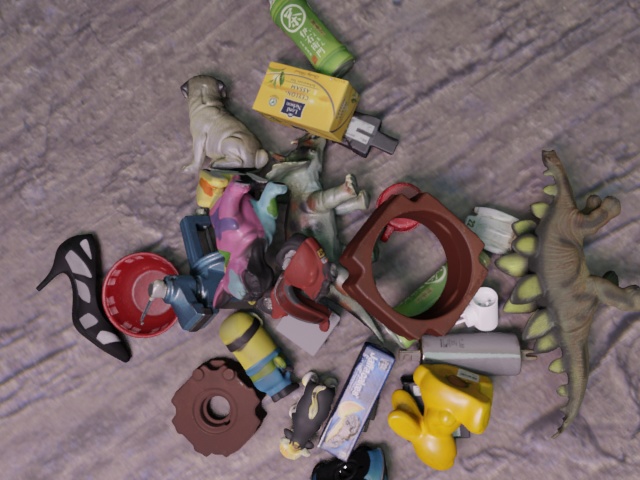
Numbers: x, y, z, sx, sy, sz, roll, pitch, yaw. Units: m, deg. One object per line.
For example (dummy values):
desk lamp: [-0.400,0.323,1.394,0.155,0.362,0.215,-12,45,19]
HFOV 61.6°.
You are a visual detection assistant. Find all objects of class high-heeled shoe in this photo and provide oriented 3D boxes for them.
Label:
high-heeled shoe: [-0.424,0.110,1.044,0.248,0.086,0.145,47,62,-12]

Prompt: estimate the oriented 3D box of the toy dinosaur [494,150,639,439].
toy dinosaur: [0.403,0.082,0.882,0.199,0.105,0.471,-10,85,5]

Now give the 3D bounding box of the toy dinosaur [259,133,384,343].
toy dinosaur: [0.001,0.002,0.971,0.192,0.131,0.404,-6,95,22]

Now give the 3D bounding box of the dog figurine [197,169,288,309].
dog figurine: [-0.140,0.001,0.892,0.192,0.108,0.219,21,105,44]

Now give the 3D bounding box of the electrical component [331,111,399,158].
electrical component: [0.087,-0.193,0.994,0.119,0.048,0.074,22,91,5]

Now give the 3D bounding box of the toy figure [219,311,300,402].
toy figure: [-0.111,0.210,0.984,0.082,0.089,0.180,-33,83,-3]

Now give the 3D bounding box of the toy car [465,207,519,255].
toy car: [0.356,0.001,0.958,0.202,0.056,0.073,20,91,5]

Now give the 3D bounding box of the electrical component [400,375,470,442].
electrical component: [0.206,0.311,0.966,0.115,0.058,0.134,-4,88,7]

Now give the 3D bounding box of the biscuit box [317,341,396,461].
biscuit box: [0.066,0.283,0.956,0.059,0.063,0.202,25,89,6]

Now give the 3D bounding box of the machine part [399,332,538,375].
machine part: [0.262,0.201,0.953,0.243,0.079,0.079,-1,89,6]

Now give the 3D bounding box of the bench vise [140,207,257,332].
bench vise: [-0.211,0.043,0.965,0.223,0.128,0.241,-4,58,-29]

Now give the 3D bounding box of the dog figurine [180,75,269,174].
dog figurine: [-0.171,-0.215,0.979,0.172,0.121,0.190,-1,88,12]

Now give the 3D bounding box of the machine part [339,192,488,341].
machine part: [0.148,0.041,0.863,0.201,0.087,0.201,40,74,-8]

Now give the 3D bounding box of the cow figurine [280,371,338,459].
cow figurine: [-0.024,0.328,0.969,0.068,0.098,0.167,22,91,-1]

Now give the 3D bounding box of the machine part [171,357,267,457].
machine part: [-0.190,0.315,1.007,0.179,0.056,0.179,0,90,6]

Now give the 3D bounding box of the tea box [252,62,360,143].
tea box: [-0.026,-0.250,0.972,0.170,0.068,0.098,21,90,24]

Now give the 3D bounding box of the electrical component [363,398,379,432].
electrical component: [0.074,0.305,0.997,0.063,0.021,0.094,14,91,6]

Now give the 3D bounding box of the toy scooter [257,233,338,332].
toy scooter: [-0.023,0.083,0.906,0.135,0.075,0.183,35,123,11]

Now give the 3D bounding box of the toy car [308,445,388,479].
toy car: [0.057,0.448,0.958,0.162,0.109,0.102,-26,104,13]

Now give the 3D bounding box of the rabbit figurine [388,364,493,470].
rabbit figurine: [0.194,0.300,0.886,0.162,0.122,0.173,11,108,9]
